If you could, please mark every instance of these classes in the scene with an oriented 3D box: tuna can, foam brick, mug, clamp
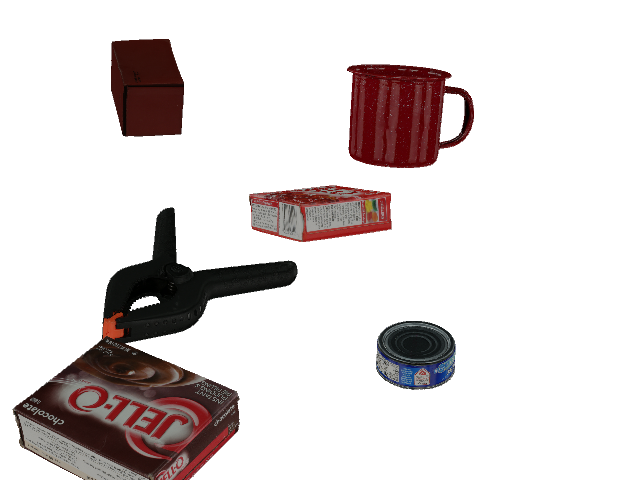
[{"bbox_3d":[0.103,0.122,1.149,0.086,0.034,0.086,0,29,0],"label":"tuna can"},{"bbox_3d":[-0.151,-0.133,0.923,0.053,0.051,0.078,-4,40,-16],"label":"foam brick"},{"bbox_3d":[0.080,-0.112,0.959,0.117,0.081,0.093,2,15,-6],"label":"mug"},{"bbox_3d":[-0.145,0.036,1.025,0.165,0.036,0.209,27,36,26],"label":"clamp"}]

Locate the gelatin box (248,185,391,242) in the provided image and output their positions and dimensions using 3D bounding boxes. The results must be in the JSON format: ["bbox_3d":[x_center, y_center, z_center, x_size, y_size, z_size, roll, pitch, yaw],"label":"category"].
[{"bbox_3d":[-0.001,-0.022,0.776,0.073,0.030,0.089,-8,10,-26],"label":"gelatin box"}]

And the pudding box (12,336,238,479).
[{"bbox_3d":[-0.122,0.114,0.677,0.114,0.039,0.089,17,34,26],"label":"pudding box"}]
